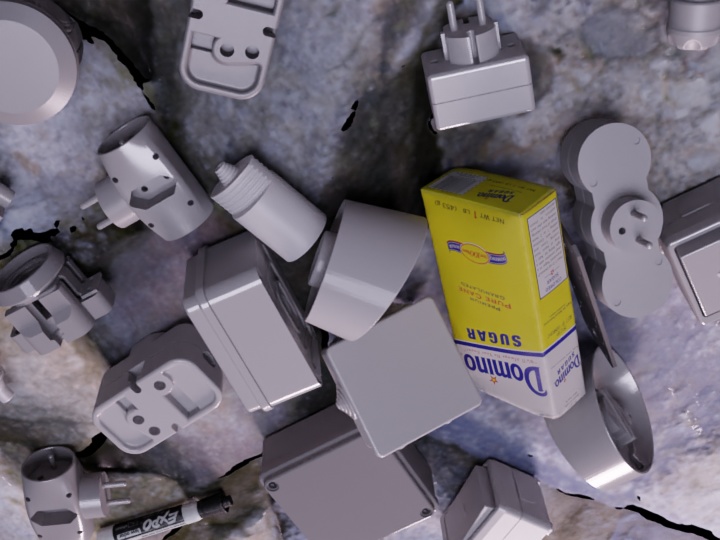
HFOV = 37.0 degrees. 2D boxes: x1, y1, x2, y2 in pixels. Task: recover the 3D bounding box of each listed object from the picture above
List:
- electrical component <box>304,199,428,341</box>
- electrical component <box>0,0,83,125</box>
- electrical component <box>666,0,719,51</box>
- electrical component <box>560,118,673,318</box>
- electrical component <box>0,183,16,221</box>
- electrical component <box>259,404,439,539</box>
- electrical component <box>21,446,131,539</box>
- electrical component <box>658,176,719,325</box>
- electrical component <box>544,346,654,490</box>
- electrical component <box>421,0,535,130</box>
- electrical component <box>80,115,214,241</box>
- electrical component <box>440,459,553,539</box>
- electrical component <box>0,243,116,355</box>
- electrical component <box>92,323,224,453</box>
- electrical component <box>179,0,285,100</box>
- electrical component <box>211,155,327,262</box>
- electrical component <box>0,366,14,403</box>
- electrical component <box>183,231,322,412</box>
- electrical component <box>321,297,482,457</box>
[{"bbox_3d":[0.000,0.000,0.751,0.064,0.099,0.099,18,118,-6],"label":"electrical component"},{"bbox_3d":[-0.217,-0.137,0.683,0.080,0.051,0.080,-1,121,-2],"label":"electrical component"},{"bbox_3d":[0.218,-0.175,0.694,0.035,0.035,0.061,-4,118,-1],"label":"electrical component"},{"bbox_3d":[0.182,-0.033,0.733,0.052,0.073,0.138,-16,105,-5],"label":"electrical component"},{"bbox_3d":[-0.280,-0.046,0.739,0.055,0.048,0.066,35,113,-29],"label":"electrical component"},{"bbox_3d":[-0.009,0.167,0.872,0.109,0.056,0.108,-27,118,13],"label":"electrical component"},{"bbox_3d":[-0.228,0.185,0.879,0.079,0.043,0.077,-6,121,0],"label":"electrical component"},{"bbox_3d":[0.259,-0.007,0.780,0.062,0.061,0.096,-26,119,12],"label":"electrical component"},{"bbox_3d":[0.188,0.117,0.832,0.099,0.099,0.064,40,118,-23],"label":"electrical component"},{"bbox_3d":[0.074,-0.140,0.699,0.066,0.047,0.076,-12,121,4],"label":"electrical component"},{"bbox_3d":[-0.155,-0.054,0.741,0.079,0.043,0.077,-28,118,13],"label":"electrical component"},{"bbox_3d":[0.106,0.216,0.904,0.061,0.061,0.096,26,116,-17],"label":"electrical component"},{"bbox_3d":[-0.225,0.018,0.773,0.078,0.058,0.057,-26,121,12],"label":"electrical component"},{"bbox_3d":[-0.151,0.087,0.815,0.095,0.059,0.053,-32,117,15],"label":"electrical component"},{"bbox_3d":[-0.078,-0.163,0.671,0.054,0.059,0.095,12,119,-10],"label":"electrical component"},{"bbox_3d":[-0.067,-0.047,0.750,0.081,0.043,0.043,39,111,-22],"label":"electrical component"},{"bbox_3d":[-0.288,0.077,0.817,0.035,0.035,0.061,-28,120,13],"label":"electrical component"},{"bbox_3d":[-0.077,0.037,0.779,0.057,0.078,0.113,-23,119,7],"label":"electrical component"},{"bbox_3d":[0.028,0.078,0.795,0.100,0.048,0.099,-26,92,-12],"label":"electrical component"}]
